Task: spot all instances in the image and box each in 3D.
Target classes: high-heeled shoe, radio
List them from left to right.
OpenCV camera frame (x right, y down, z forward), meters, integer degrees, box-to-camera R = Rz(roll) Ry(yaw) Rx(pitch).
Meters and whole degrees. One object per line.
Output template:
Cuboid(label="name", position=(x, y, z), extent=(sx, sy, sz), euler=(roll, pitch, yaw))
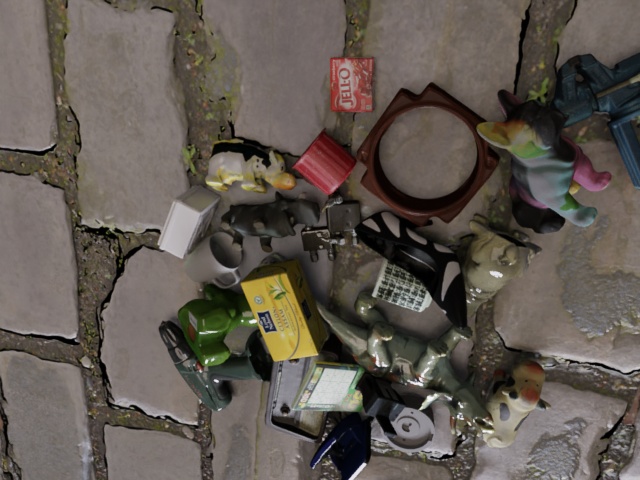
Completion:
Cuboid(label="radio", position=(-0.036, 0.296, 1.111), extent=(0.131, 0.073, 0.229), euler=(13, 111, 7))
Cuboid(label="high-heeled shoe", position=(0.150, 0.047, 0.908), extent=(0.145, 0.249, 0.086), euler=(-8, 141, -5))

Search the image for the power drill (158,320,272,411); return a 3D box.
Cuboid(label="power drill", position=(-0.215, 0.251, 1.137), extent=(0.207, 0.086, 0.231), euler=(-18, 106, 15))

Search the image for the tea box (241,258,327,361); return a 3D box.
Cuboid(label="tea box", position=(-0.063, 0.128, 0.977), extent=(0.098, 0.068, 0.169), euler=(-15, 107, 23))

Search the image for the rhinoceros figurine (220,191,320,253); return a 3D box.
Cuboid(label="rhinoceros figurine", position=(-0.090, -0.037, 0.990), extent=(0.190, 0.112, 0.073), euler=(-4, 125, 28))

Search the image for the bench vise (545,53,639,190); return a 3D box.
Cuboid(label="bench vise", position=(0.452, -0.171, 0.790), extent=(0.224, 0.129, 0.240), euler=(-23, 90, 9))

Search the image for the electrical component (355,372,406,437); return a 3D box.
Cuboid(label="electrical component", position=(0.120, 0.313, 1.024), extent=(0.075, 0.119, 0.047), euler=(25, 107, -24))

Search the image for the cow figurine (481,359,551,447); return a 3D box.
Cuboid(label="cow figurine", position=(0.352, 0.301, 0.990), extent=(0.085, 0.127, 0.194), euler=(20, 115, 3))

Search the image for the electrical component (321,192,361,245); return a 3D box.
Cuboid(label="electrical component", position=(0.038, -0.037, 0.975), extent=(0.078, 0.045, 0.102), euler=(0, 107, -7))

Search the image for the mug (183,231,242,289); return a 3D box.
Cuboid(label="mug", position=(-0.211, 0.049, 1.067), extent=(0.107, 0.081, 0.109), euler=(-27, 107, 33))

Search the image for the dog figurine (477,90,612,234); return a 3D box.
Cuboid(label="dog figurine", position=(0.316, -0.119, 0.810), extent=(0.219, 0.191, 0.108), euler=(40, 72, -11))

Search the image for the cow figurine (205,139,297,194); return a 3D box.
Cuboid(label="cow figurine", position=(-0.121, -0.135, 0.978), extent=(0.167, 0.068, 0.098), euler=(4, 83, 11))

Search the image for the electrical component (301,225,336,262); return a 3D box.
Cuboid(label="electrical component", position=(-0.002, -0.003, 1.022), extent=(0.063, 0.021, 0.093), euler=(-6, 107, 15))

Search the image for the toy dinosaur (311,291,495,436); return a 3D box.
Cuboid(label="toy dinosaur", position=(0.146, 0.220, 1.021), extent=(0.405, 0.131, 0.192), euler=(23, 125, 16))

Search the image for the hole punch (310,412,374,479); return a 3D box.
Cuboid(label="hole punch", position=(0.045, 0.423, 1.114), extent=(0.092, 0.116, 0.142), euler=(27, 116, -4))

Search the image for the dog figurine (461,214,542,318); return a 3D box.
Cuboid(label="dog figurine", position=(0.272, 0.070, 0.906), extent=(0.121, 0.172, 0.190), euler=(27, 107, 15))

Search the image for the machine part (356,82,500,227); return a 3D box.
Cuboid(label="machine part", position=(0.177, -0.139, 0.895), extent=(0.201, 0.087, 0.201), euler=(36, 112, -1))

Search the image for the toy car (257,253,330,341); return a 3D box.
Cuboid(label="toy car", position=(-0.047, 0.116, 1.047), extent=(0.056, 0.073, 0.201), euler=(-37, 98, 23))

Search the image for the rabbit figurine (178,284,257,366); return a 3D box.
Cuboid(label="rabbit figurine", position=(-0.183, 0.155, 1.067), extent=(0.159, 0.170, 0.121), euler=(23, 119, 50))
